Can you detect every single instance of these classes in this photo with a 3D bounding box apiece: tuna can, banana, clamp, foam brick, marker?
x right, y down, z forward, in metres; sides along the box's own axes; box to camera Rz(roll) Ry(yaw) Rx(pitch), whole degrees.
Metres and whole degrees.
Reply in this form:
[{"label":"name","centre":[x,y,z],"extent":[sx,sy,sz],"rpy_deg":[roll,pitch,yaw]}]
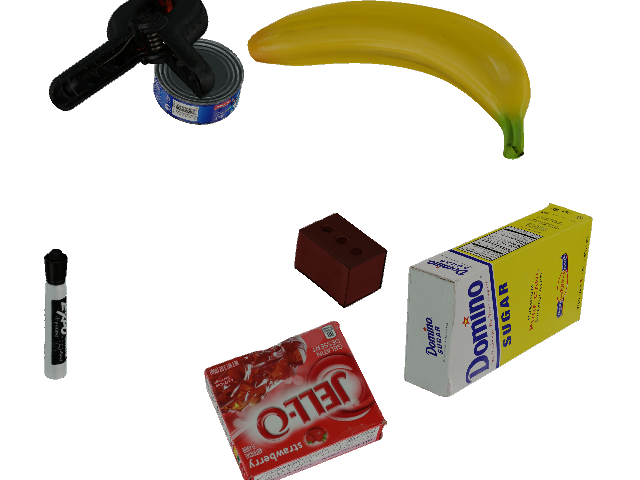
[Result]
[{"label":"tuna can","centre":[-0.118,-0.153,1.031],"extent":[0.086,0.086,0.034],"rpy_deg":[0,-34,-12]},{"label":"banana","centre":[0.047,-0.109,0.623],"extent":[0.198,0.069,0.037],"rpy_deg":[25,-29,33]},{"label":"clamp","centre":[-0.120,-0.150,0.807],"extent":[0.120,0.039,0.171],"rpy_deg":[6,43,12]},{"label":"foam brick","centre":[0.019,0.018,1.053],"extent":[0.052,0.051,0.078],"rpy_deg":[-26,47,-34]},{"label":"marker","centre":[-0.223,0.062,0.900],"extent":[0.020,0.121,0.020],"rpy_deg":[6,27,-3]}]

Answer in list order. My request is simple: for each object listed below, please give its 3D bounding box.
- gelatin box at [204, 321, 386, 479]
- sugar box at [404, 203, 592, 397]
[{"label":"gelatin box","centre":[-0.015,0.097,0.636],"extent":[0.089,0.073,0.030],"rpy_deg":[-19,-28,-14]},{"label":"sugar box","centre":[0.134,0.041,0.789],"extent":[0.048,0.093,0.175],"rpy_deg":[19,30,38]}]
